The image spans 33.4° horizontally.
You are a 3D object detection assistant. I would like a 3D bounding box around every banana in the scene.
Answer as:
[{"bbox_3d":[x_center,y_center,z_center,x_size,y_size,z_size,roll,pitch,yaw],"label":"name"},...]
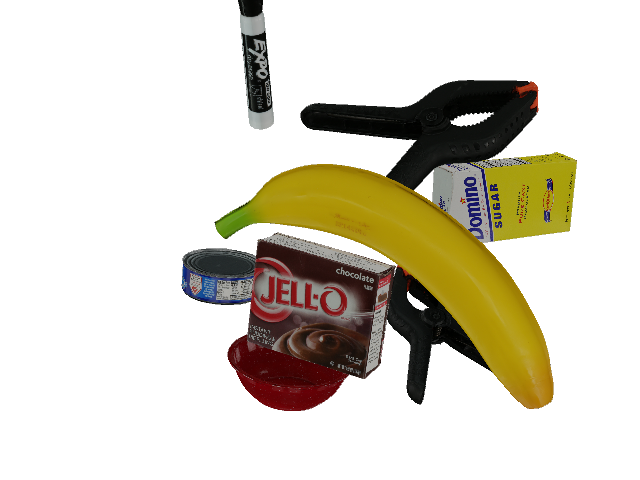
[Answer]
[{"bbox_3d":[0.046,0.012,0.557,0.198,0.070,0.037,29,15,6],"label":"banana"}]

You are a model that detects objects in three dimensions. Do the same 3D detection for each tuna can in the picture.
[{"bbox_3d":[-0.102,0.037,1.117,0.086,0.034,0.086,5,18,-2],"label":"tuna can"}]

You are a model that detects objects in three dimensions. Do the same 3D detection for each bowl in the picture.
[{"bbox_3d":[-0.038,0.170,1.355,0.162,0.055,0.162,4,21,-2],"label":"bowl"}]

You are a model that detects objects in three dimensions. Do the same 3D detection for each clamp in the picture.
[{"bbox_3d":[0.098,-0.088,0.942,0.210,0.164,0.036,-15,-43,-2],"label":"clamp"},{"bbox_3d":[0.125,0.090,1.077,0.120,0.171,0.039,1,-45,-19],"label":"clamp"}]

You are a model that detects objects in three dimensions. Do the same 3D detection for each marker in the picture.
[{"bbox_3d":[-0.046,-0.133,0.755,0.020,0.121,0.020,-2,41,1],"label":"marker"}]

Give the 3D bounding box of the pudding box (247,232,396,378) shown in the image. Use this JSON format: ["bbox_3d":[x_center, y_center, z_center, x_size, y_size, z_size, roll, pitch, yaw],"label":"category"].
[{"bbox_3d":[-0.001,0.051,0.862,0.114,0.090,0.039,14,20,22],"label":"pudding box"}]

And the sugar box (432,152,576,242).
[{"bbox_3d":[0.216,-0.049,1.258,0.176,0.093,0.048,-9,21,-26],"label":"sugar box"}]
